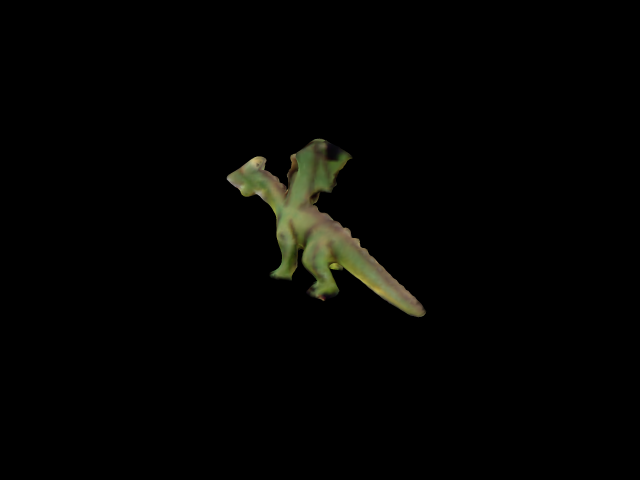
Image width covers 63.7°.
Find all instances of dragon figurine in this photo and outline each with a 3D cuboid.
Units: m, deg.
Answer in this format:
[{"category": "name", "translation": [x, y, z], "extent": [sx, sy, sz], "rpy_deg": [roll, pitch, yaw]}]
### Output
[{"category": "dragon figurine", "translation": [0.003, -0.043, 0.850], "extent": [0.412, 0.238, 0.124], "rpy_deg": [17, 29, 33]}]
